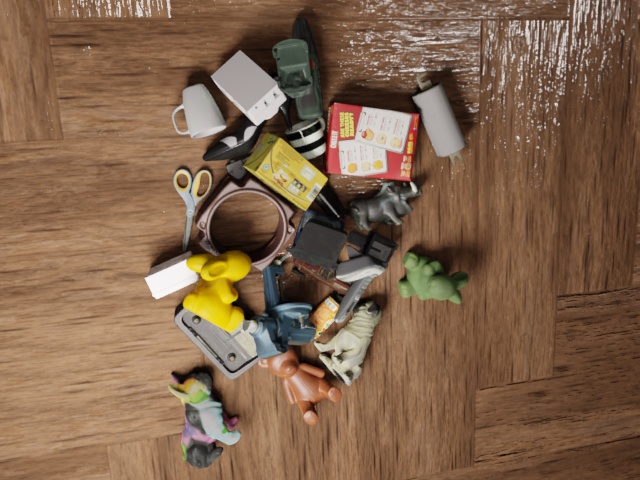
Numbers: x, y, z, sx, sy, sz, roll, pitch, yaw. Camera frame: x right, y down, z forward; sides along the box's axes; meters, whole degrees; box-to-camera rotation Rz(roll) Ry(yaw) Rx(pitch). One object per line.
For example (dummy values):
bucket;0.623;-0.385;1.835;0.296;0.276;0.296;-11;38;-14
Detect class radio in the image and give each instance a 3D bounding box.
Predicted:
radio;-0.240;0.218;1.306;0.131;0.073;0.229;-40;105;-3

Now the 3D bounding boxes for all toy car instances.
toy car;0.023;0.087;1.351;0.202;0.053;0.089;33;89;-15

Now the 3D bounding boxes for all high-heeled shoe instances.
high-heeled shoe;-0.173;-0.280;1.229;0.249;0.086;0.145;-21;82;2

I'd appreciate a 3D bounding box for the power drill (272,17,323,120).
power drill;-0.046;-0.379;1.162;0.086;0.207;0.231;-7;100;4

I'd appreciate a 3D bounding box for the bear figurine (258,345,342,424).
bear figurine;-0.055;0.341;1.347;0.120;0.132;0.195;-40;113;-10

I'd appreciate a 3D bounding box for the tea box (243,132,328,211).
tea box;-0.075;-0.152;1.214;0.169;0.068;0.098;38;86;-38

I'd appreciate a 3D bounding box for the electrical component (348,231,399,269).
electrical component;0.130;0.016;1.362;0.119;0.048;0.074;28;93;-18

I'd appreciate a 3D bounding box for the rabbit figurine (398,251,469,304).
rabbit figurine;0.291;0.114;1.353;0.159;0.170;0.121;16;98;-14

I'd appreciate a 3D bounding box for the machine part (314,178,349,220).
machine part;0.013;-0.102;1.318;0.138;0.039;0.084;45;81;-15

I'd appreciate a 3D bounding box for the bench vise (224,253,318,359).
bench vise;-0.105;0.157;1.271;0.223;0.129;0.240;8;63;-38

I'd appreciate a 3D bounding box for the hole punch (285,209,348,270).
hole punch;-0.003;-0.004;1.283;0.142;0.092;0.115;18;117;-15

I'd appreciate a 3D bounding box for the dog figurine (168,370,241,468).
dog figurine;-0.309;0.428;1.320;0.191;0.108;0.219;-41;102;1

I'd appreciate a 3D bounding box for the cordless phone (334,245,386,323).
cordless phone;0.071;0.113;1.275;0.089;0.146;0.184;30;91;20

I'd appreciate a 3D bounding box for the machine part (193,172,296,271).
machine part;-0.173;-0.038;1.251;0.201;0.087;0.201;38;95;-22

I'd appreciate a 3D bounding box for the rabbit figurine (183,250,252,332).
rabbit figurine;-0.224;0.090;1.180;0.173;0.122;0.162;-55;132;-13

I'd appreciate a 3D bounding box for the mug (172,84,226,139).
mug;-0.277;-0.286;1.199;0.110;0.081;0.107;-17;93;-2

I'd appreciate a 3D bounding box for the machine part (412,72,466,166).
machine part;0.293;-0.293;1.320;0.079;0.079;0.243;-30;107;-5

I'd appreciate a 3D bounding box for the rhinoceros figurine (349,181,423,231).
rhinoceros figurine;0.165;-0.088;1.341;0.190;0.073;0.112;-19;94;-6

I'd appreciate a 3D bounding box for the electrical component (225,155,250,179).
electrical component;-0.194;-0.159;1.267;0.094;0.021;0.063;-25;105;-6

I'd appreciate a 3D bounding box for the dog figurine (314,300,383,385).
dog figurine;0.100;0.264;1.389;0.190;0.121;0.172;-39;143;-21
